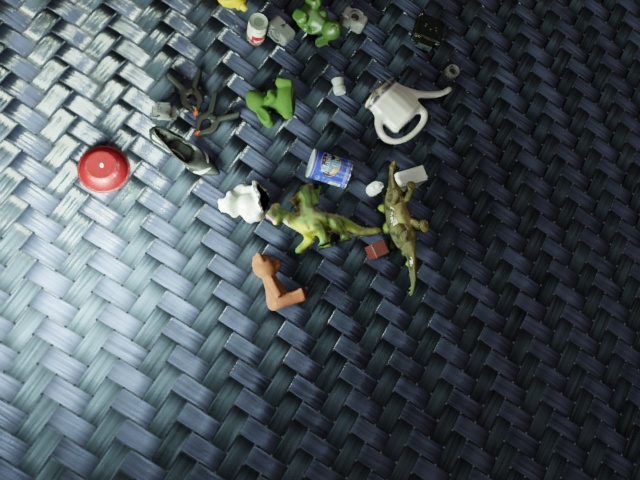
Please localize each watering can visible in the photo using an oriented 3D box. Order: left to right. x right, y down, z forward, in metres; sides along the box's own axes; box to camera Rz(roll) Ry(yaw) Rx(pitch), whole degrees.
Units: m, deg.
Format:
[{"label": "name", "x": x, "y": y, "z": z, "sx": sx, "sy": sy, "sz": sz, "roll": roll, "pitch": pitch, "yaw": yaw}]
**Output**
[{"label": "watering can", "x": 0.314, "y": -0.507, "z": 1.895, "sx": 0.224, "sy": 0.103, "sz": 0.351, "roll": 44, "pitch": 75, "yaw": -2}]

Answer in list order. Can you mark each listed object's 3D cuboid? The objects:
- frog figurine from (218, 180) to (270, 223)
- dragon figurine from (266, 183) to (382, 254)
[{"label": "frog figurine", "x": -0.251, "y": -0.118, "z": 1.714, "sx": 0.158, "sy": 0.124, "sz": 0.137, "roll": -20, "pitch": 95, "yaw": 21}, {"label": "dragon figurine", "x": 0.005, "y": -0.088, "z": 1.758, "sx": 0.413, "sy": 0.120, "sz": 0.245, "roll": -12, "pitch": 76, "yaw": -30}]
